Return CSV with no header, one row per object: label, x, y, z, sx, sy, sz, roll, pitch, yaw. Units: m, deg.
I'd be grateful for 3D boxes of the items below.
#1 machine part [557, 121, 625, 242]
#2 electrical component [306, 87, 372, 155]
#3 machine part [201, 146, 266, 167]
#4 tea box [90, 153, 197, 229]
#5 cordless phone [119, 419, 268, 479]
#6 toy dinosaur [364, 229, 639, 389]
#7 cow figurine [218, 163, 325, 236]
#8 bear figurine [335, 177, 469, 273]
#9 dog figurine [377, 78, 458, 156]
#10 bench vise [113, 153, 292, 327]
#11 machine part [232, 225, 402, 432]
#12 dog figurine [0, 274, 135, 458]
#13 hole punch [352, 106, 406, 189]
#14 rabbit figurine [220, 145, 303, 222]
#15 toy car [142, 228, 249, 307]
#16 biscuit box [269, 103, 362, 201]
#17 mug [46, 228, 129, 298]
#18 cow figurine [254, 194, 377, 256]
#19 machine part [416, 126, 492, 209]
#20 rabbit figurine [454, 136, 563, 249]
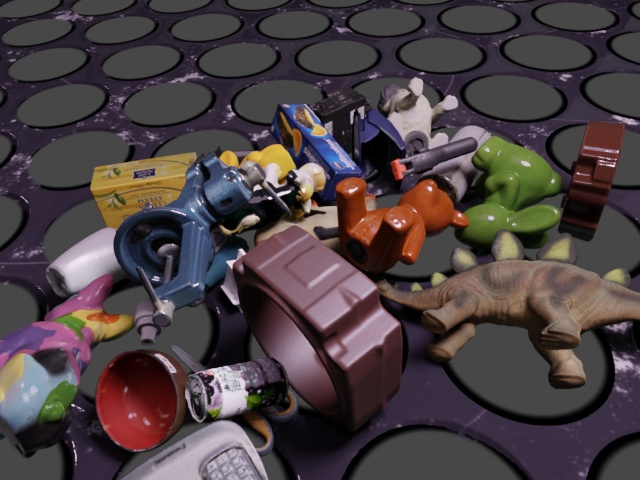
machine part,0.403,-0.088,0.804,0.056,0.179,0.179,16,47,22
electrical component,0.038,-0.217,1.006,0.134,0.114,0.058,-27,51,-27
machine part,-0.157,-0.148,1.007,0.139,0.039,0.084,-6,38,0
tea box,-0.281,-0.079,0.898,0.170,0.098,0.068,-12,43,-6
cordless phone,-0.102,0.282,0.511,0.146,0.088,0.184,-27,52,-22
toy dinosaur,0.288,0.075,0.680,0.472,0.104,0.198,9,44,15
cow figurine,-0.069,-0.061,0.778,0.167,0.068,0.098,-20,31,3
bear figurine,0.120,-0.038,0.734,0.196,0.131,0.120,-30,53,-29
dog figurine,0.155,-0.215,1.032,0.172,0.121,0.191,-59,17,-2
bench vise,-0.155,0.001,0.643,0.224,0.128,0.241,-20,37,7
machine part,-0.007,0.101,0.607,0.087,0.201,0.201,-35,51,-24
dog figurine,-0.309,0.136,0.653,0.192,0.108,0.219,-3,31,40
hole punch,0.096,-0.153,0.928,0.092,0.142,0.116,-4,57,3
rabbit figurine,-0.123,-0.088,0.889,0.173,0.121,0.163,-34,45,-4
toy car,-0.185,0.017,0.784,0.162,0.102,0.109,-36,52,-27
biscuit box,-0.011,-0.149,0.897,0.059,0.062,0.203,-7,47,-37
mug,-0.341,0.039,0.776,0.110,0.080,0.107,-16,12,35
cow figurine,-0.002,-0.002,0.808,0.195,0.085,0.127,-4,37,-1
machine part,0.233,-0.124,0.919,0.079,0.079,0.243,21,49,25
rabbit figurine,0.283,-0.046,0.830,0.159,0.121,0.170,32,71,23
